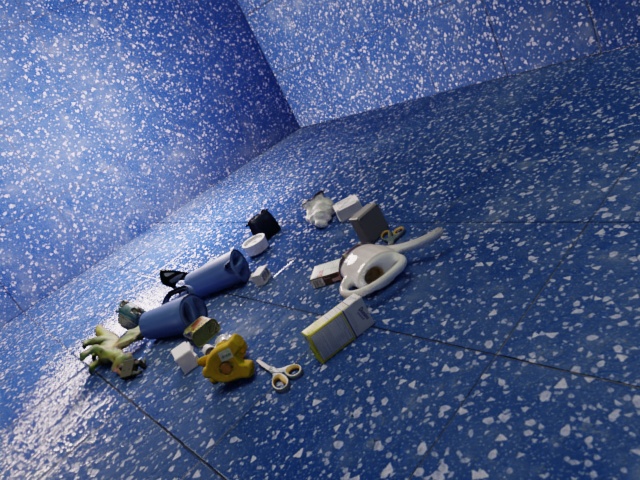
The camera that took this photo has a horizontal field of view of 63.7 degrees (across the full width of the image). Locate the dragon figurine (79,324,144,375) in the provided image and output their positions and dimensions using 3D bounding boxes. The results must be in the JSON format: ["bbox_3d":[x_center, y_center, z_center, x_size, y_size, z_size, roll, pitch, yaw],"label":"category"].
[{"bbox_3d":[-0.755,0.379,1.931,0.243,0.120,0.417,-19,26,-7],"label":"dragon figurine"}]

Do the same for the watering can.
[{"bbox_3d":[0.189,0.058,1.528,0.350,0.102,0.225,-35,21,-15],"label":"watering can"}]

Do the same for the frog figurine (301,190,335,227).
[{"bbox_3d":[0.007,-0.110,2.179,0.138,0.120,0.163,-22,55,-9],"label":"frog figurine"}]
